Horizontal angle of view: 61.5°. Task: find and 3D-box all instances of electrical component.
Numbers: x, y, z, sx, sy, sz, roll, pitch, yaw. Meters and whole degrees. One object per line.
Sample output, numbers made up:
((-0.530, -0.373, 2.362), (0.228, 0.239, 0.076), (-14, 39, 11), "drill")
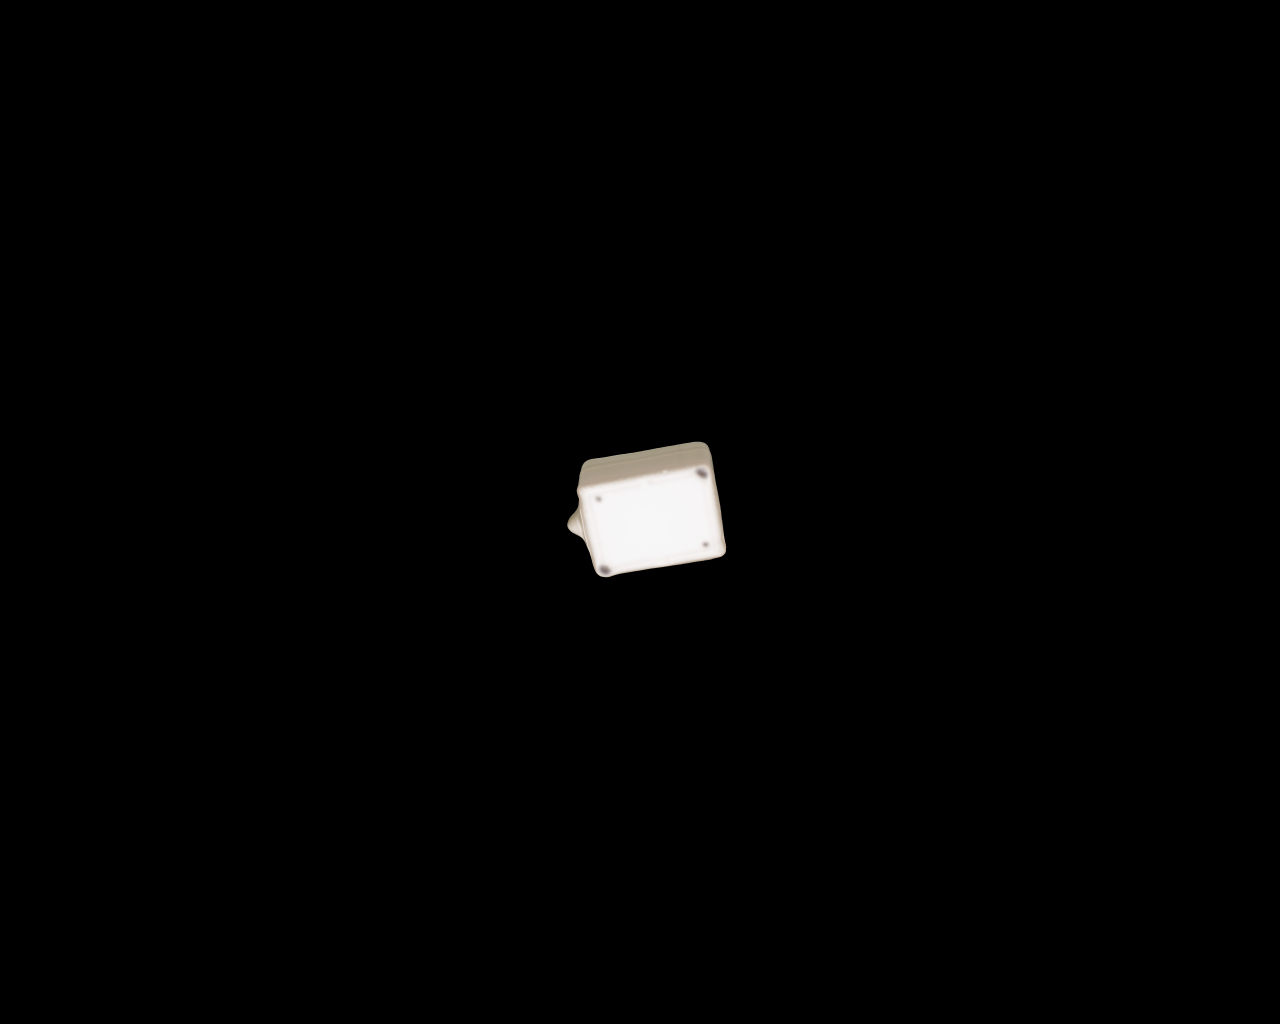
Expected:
((0.001, -0.003, 0.650), (0.096, 0.061, 0.061), (-10, 20, 3), "electrical component")
